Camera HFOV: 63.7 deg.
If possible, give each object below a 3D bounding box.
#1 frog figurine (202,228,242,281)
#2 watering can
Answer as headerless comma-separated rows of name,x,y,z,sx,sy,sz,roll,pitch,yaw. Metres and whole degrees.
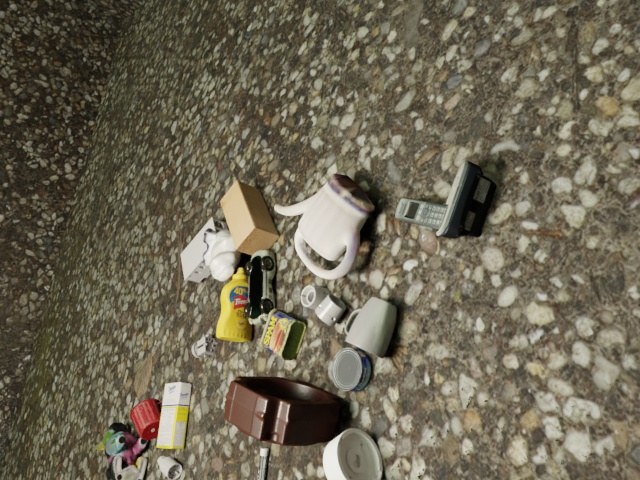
frog figurine,-0.260,0.048,1.443,0.122,0.136,0.161,17,11,-40
watering can,0.004,-0.061,1.215,0.103,0.222,0.354,22,20,-41
